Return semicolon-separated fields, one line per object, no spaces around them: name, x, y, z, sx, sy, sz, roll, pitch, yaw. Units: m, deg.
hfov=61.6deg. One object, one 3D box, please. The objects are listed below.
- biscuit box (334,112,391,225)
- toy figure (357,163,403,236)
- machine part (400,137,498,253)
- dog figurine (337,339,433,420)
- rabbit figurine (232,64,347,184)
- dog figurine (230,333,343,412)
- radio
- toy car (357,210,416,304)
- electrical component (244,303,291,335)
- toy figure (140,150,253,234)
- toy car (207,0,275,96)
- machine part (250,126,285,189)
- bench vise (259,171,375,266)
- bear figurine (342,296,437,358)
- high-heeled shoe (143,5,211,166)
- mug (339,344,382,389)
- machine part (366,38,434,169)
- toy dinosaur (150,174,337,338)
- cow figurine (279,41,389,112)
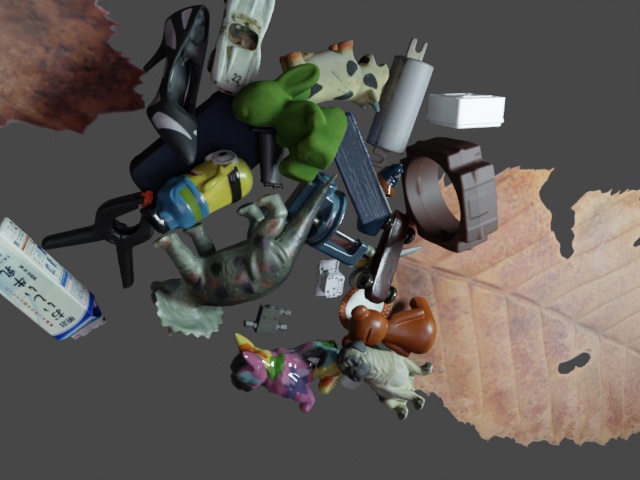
biscuit box;0.067;-0.134;0.998;0.063;0.059;0.202;-21;103;8
toy figure;0.120;-0.084;1.073;0.058;0.064;0.154;14;103;-29
machine part;0.248;-0.091;1.042;0.087;0.202;0.200;-21;114;-20
dog figurine;0.112;0.278;1.119;0.191;0.121;0.172;23;141;-4
rabbit figurine;-0.045;-0.195;0.826;0.170;0.121;0.159;29;75;-13
dog figurine;-0.075;0.247;1.098;0.191;0.109;0.219;-46;122;3
radio;-0.202;-0.140;0.913;0.229;0.073;0.131;-41;119;-5
toy car;0.136;0.035;1.114;0.089;0.053;0.202;28;71;-28
electrical component;-0.108;0.161;1.102;0.094;0.021;0.063;9;107;-25
toy figure;-0.190;-0.073;0.850;0.180;0.082;0.089;-41;143;-20
toy car;-0.124;-0.329;0.854;0.073;0.056;0.201;15;85;-27
machine part;-0.080;-0.154;0.896;0.084;0.039;0.138;-12;109;-35
bench vise;-0.005;-0.008;1.024;0.240;0.129;0.223;28;101;-25
bear figurine;0.144;0.185;1.156;0.196;0.132;0.120;9;107;-7
high-heeled shoe;-0.190;-0.237;0.805;0.145;0.249;0.086;-34;156;16
mug;0.092;0.283;1.210;0.107;0.081;0.109;-48;136;11
machine part;0.150;-0.252;1.010;0.079;0.079;0.243;11;105;-26
toy dinosaur;-0.133;0.042;0.910;0.405;0.131;0.192;-20;99;8
cow figurine;0.035;-0.280;0.947;0.195;0.086;0.127;-16;110;-19
